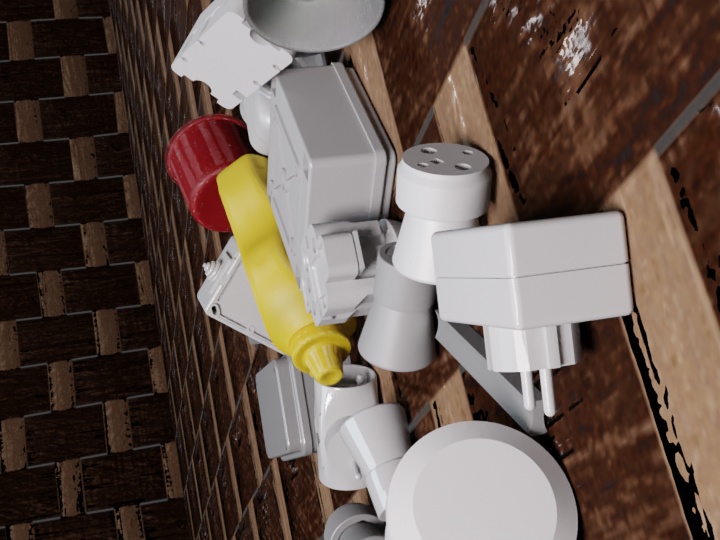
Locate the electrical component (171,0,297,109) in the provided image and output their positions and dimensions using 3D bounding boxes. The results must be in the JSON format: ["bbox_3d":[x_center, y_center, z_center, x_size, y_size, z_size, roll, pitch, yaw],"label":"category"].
[{"bbox_3d":[-0.073,-0.153,0.690,0.089,0.050,0.055,-23,38,53],"label":"electrical component"}]

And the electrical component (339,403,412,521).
[{"bbox_3d":[0.018,0.120,0.662,0.044,0.044,0.065,104,149,-53],"label":"electrical component"}]

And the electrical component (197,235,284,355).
[{"bbox_3d":[-0.086,0.016,0.865,0.061,0.096,0.061,-59,21,3],"label":"electrical component"}]

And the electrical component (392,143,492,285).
[{"bbox_3d":[0.039,-0.027,0.508,0.045,0.045,0.055,-122,29,-58],"label":"electrical component"}]

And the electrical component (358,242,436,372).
[{"bbox_3d":[0.024,0.018,0.593,0.044,0.044,0.065,-120,32,-56],"label":"electrical component"}]

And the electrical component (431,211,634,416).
[{"bbox_3d":[0.066,0.019,0.420,0.083,0.047,0.075,179,84,-75],"label":"electrical component"}]

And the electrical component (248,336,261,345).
[{"bbox_3d":[-0.081,0.020,0.950,0.089,0.056,0.050,100,157,-48],"label":"electrical component"}]

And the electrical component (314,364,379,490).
[{"bbox_3d":[-0.006,0.114,0.731,0.079,0.043,0.077,-115,21,-71],"label":"electrical component"}]

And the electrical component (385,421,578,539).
[{"bbox_3d":[0.050,0.110,0.466,0.051,0.080,0.080,99,159,-60],"label":"electrical component"}]

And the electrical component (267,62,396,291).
[{"bbox_3d":[-0.023,-0.060,0.698,0.108,0.056,0.108,-112,21,-44],"label":"electrical component"}]

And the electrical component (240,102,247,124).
[{"bbox_3d":[-0.072,-0.142,0.864,0.055,0.045,0.045,121,140,-66],"label":"electrical component"}]

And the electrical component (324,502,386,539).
[{"bbox_3d":[0.002,0.192,0.744,0.055,0.045,0.045,-138,43,-68],"label":"electrical component"}]

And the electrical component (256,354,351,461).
[{"bbox_3d":[-0.043,0.107,0.847,0.113,0.057,0.078,138,124,-72],"label":"electrical component"}]

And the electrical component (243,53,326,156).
[{"bbox_3d":[-0.057,-0.140,0.793,0.059,0.054,0.095,131,131,-70],"label":"electrical component"}]

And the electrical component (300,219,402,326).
[{"bbox_3d":[0.000,0.000,0.639,0.078,0.057,0.058,123,138,-67],"label":"electrical component"}]
